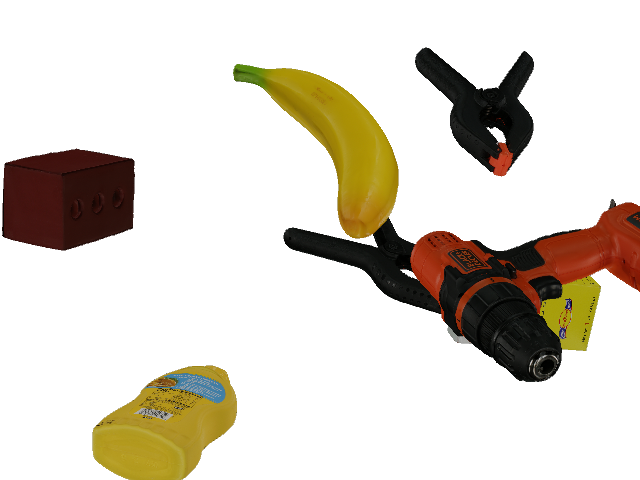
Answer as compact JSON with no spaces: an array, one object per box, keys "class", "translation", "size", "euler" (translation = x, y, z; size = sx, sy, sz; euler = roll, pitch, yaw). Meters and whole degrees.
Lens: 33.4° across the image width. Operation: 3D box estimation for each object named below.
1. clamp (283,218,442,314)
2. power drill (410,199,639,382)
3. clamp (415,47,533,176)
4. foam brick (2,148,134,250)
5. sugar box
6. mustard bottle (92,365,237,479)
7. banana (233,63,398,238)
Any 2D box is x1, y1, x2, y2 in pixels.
[{"class":"clamp","translation":[0.070,0.021,1.249],"size":[0.164,0.036,0.210],"euler":[-22,51,-39]},{"class":"power drill","translation":[0.179,0.032,0.778],"size":[0.187,0.057,0.184],"euler":[-10,28,-16]},{"class":"clamp","translation":[0.150,-0.132,1.030],"size":[0.120,0.039,0.171],"euler":[3,44,3]},{"class":"foam brick","translation":[-0.171,-0.030,0.727],"size":[0.051,0.053,0.078],"euler":[13,18,25]},{"class":"sugar box","translation":[0.255,0.086,1.339],"size":[0.176,0.093,0.048],"euler":[3,19,-13]},{"class":"mustard bottle","translation":[-0.135,0.167,1.037],"size":[0.096,0.058,0.191],"euler":[7,18,17]},{"class":"banana","translation":[0.009,-0.061,0.673],"size":[0.069,0.037,0.198],"euler":[-15,39,-19]}]
